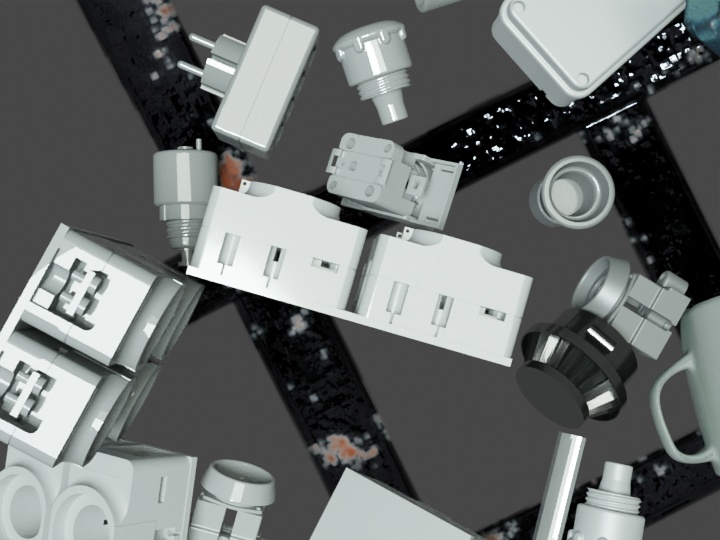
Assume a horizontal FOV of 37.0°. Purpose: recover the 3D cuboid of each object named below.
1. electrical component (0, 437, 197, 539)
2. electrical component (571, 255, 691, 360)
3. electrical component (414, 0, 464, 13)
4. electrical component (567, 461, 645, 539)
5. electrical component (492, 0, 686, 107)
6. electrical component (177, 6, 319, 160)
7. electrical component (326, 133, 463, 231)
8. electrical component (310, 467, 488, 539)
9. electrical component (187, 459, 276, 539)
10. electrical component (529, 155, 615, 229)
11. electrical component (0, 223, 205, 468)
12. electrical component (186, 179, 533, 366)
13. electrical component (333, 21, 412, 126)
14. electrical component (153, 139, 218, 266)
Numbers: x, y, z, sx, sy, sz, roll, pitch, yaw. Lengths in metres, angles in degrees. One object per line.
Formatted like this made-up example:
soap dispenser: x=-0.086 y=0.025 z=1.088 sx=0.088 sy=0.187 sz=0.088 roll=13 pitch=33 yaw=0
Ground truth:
electrical component: x=-0.167 y=0.194 z=0.633 sx=0.105 sy=0.060 sz=0.186 roll=6 pitch=88 yaw=33
electrical component: x=0.169 y=0.022 z=0.683 sx=0.055 sy=0.048 sz=0.066 roll=31 pitch=88 yaw=-9
electrical component: x=0.068 y=-0.190 z=0.685 sx=0.065 sy=0.044 sz=0.044 roll=-8 pitch=89 yaw=-7
electrical component: x=0.159 y=0.153 z=0.681 sx=0.048 sy=0.048 sz=0.062 roll=12 pitch=82 yaw=-2
electrical component: x=0.149 y=-0.167 z=0.679 sx=0.113 sy=0.057 sz=0.078 roll=-42 pitch=91 yaw=-2
electrical component: x=-0.076 y=-0.123 z=0.674 sx=0.076 sy=0.047 sz=0.083 roll=23 pitch=88 yaw=-2
electrical component: x=0.017 y=-0.055 z=0.662 sx=0.081 sy=0.064 sz=0.042 roll=16 pitch=88 yaw=39
electrical component: x=0.004 y=0.210 z=0.649 sx=0.089 sy=0.062 sz=0.150 roll=24 pitch=82 yaw=26
electrical component: x=-0.080 y=0.151 z=0.670 sx=0.066 sy=0.048 sz=0.055 roll=16 pitch=96 yaw=-2
electrical component: x=0.129 y=-0.046 z=0.672 sx=0.044 sy=0.065 sz=0.044 roll=0 pitch=89 yaw=-3
electrical component: x=-0.144 y=0.040 z=0.598 sx=0.060 sy=0.186 sz=0.105 roll=28 pitch=88 yaw=-2
electrical component: x=0.000 y=0.000 z=0.646 sx=0.186 sy=0.105 sz=0.060 roll=16 pitch=88 yaw=-2
electrical component: x=0.013 y=-0.123 z=0.680 sx=0.048 sy=0.048 sz=0.062 roll=-19 pitch=97 yaw=-3
electrical component: x=-0.109 y=-0.042 z=0.674 sx=0.040 sy=0.040 sz=0.078 roll=-1 pitch=89 yaw=-2
